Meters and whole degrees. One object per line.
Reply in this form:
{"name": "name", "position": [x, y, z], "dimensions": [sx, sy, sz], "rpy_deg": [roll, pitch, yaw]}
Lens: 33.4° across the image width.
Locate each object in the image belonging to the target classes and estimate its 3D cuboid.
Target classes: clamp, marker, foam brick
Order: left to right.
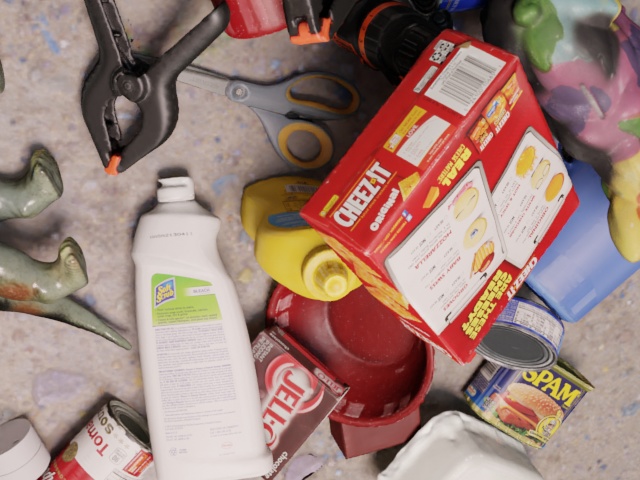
{"name": "clamp", "position": [-0.133, -0.127, 0.827], "dimensions": [0.120, 0.039, 0.171], "rpy_deg": [16, 121, 13]}
{"name": "clamp", "position": [0.000, -0.248, 0.777], "dimensions": [0.164, 0.036, 0.210], "rpy_deg": [29, 68, -49]}
{"name": "foam brick", "position": [0.050, 0.162, 1.003], "dimensions": [0.078, 0.053, 0.051], "rpy_deg": [-14, 112, -12]}
{"name": "marker", "position": [0.106, -0.162, 0.878], "dimensions": [0.020, 0.121, 0.020], "rpy_deg": [-2, 81, 13]}

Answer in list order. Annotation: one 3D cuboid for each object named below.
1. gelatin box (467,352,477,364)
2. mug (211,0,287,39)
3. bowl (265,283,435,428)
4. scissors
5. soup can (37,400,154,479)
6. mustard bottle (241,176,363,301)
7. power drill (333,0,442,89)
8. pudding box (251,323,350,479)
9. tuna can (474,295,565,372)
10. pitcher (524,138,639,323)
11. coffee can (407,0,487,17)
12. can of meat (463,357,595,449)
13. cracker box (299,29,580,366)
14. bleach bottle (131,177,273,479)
{"name": "gelatin box", "position": [0.126, 0.064, 1.005], "dimensions": [0.089, 0.030, 0.073], "rpy_deg": [31, 99, -25]}
{"name": "mug", "position": [-0.043, -0.215, 0.829], "dimensions": [0.117, 0.093, 0.081], "rpy_deg": [-47, 128, -38]}
{"name": "bowl", "position": [0.034, 0.082, 0.942], "dimensions": [0.162, 0.055, 0.162], "rpy_deg": [11, 115, 24]}
{"name": "scissors", "position": [-0.063, -0.105, 0.893], "dimensions": [0.201, 0.016, 0.096], "rpy_deg": [-1, 109, -17]}
{"name": "soup can", "position": [-0.193, 0.199, 0.930], "dimensions": [0.102, 0.068, 0.068], "rpy_deg": [-46, 115, 2]}
{"name": "mustard bottle", "position": [-0.006, 0.001, 0.848], "dimensions": [0.096, 0.192, 0.058], "rpy_deg": [5, 108, -13]}
{"name": "power drill", "position": [0.091, -0.123, 0.854], "dimensions": [0.057, 0.185, 0.187], "rpy_deg": [-47, 125, 2]}
{"name": "pudding box", "position": [-0.042, 0.144, 0.941], "dimensions": [0.090, 0.039, 0.114], "rpy_deg": [40, 113, 9]}
{"name": "tuna can", "position": [0.175, 0.084, 0.962], "dimensions": [0.086, 0.086, 0.033], "rpy_deg": [36, 61, -25]}
{"name": "pitcher", "position": [0.268, -0.050, 0.962], "dimensions": [0.243, 0.149, 0.144], "rpy_deg": [-45, 152, 5]}
{"name": "coffee can", "position": [0.143, -0.240, 0.863], "dimensions": [0.140, 0.103, 0.103], "rpy_deg": [-11, 112, -14]}
{"name": "can of meat", "position": [0.202, 0.147, 1.044], "dimensions": [0.102, 0.057, 0.084], "rpy_deg": [32, 99, -24]}
{"name": "cracker box", "position": [0.095, -0.023, 0.767], "dimensions": [0.164, 0.072, 0.213], "rpy_deg": [-53, 146, -6]}
{"name": "bleach bottle", "position": [-0.101, 0.072, 0.892], "dimensions": [0.102, 0.068, 0.251], "rpy_deg": [-5, 92, -7]}
